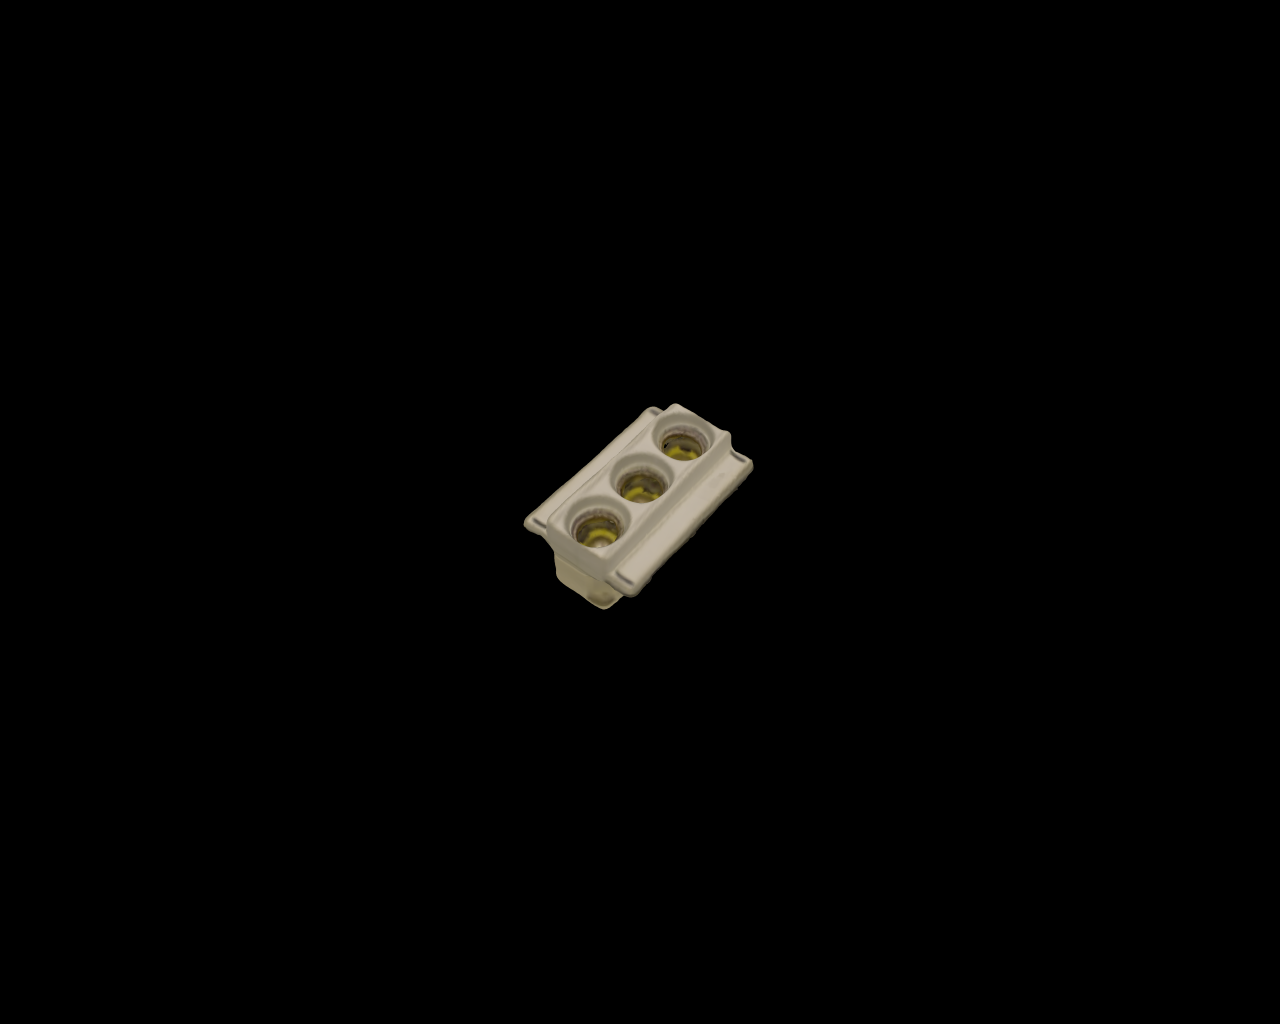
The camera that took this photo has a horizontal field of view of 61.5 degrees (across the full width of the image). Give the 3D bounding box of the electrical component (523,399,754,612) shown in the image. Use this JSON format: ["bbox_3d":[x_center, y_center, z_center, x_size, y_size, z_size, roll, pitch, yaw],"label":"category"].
[{"bbox_3d":[0.001,-0.003,0.650,0.079,0.121,0.063,32,-32,22],"label":"electrical component"}]
